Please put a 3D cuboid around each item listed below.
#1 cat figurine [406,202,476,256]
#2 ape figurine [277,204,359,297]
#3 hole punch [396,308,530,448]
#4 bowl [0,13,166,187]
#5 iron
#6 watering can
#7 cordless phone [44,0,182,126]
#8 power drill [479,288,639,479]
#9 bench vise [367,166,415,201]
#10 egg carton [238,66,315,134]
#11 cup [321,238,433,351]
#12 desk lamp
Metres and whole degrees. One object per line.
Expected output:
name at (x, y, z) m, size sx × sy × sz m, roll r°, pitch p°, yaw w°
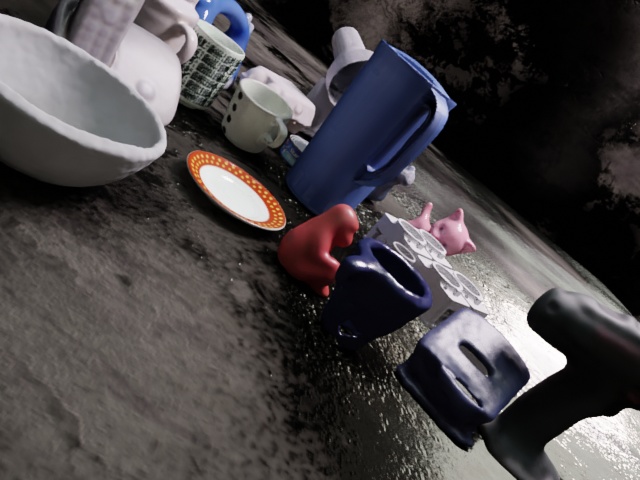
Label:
cat figurine at (0.195, -0.011, 0.952) m, size 0.067 × 0.117 × 0.127 m, roll 25°, pitch 25°, yaw -39°
ape figurine at (0.006, 0.002, 0.606) m, size 0.076 × 0.092 × 0.078 m, roll 37°, pitch 19°, yaw -11°
hole punch at (0.150, 0.136, 0.587) m, size 0.108 × 0.091 × 0.101 m, roll 47°, pitch 20°, yaw 18°
bowl at (-0.208, -0.094, 0.440) m, size 0.168 × 0.074 × 0.167 m, roll 36°, pitch 20°, yaw -14°
iron at (-0.172, -0.338, 0.940) m, size 0.118 × 0.141 × 0.259 m, roll 44°, pitch 19°, yaw 9°
watering can at (-0.204, -0.291, 0.698) m, size 0.173 × 0.194 × 0.101 m, roll 40°, pitch 19°, yaw -1°
cordless phone at (-0.185, -0.217, 0.585) m, size 0.148 × 0.185 × 0.094 m, roll 14°, pitch 32°, yaw -52°
power drill at (0.280, 0.168, 0.582) m, size 0.229 × 0.208 × 0.076 m, roll 42°, pitch 19°, yaw 5°
bench vise at (0.124, -0.193, 1.061) m, size 0.207 × 0.219 × 0.122 m, roll 46°, pitch 20°, yaw 15°
egg carton at (-0.077, -0.253, 1.041) m, size 0.107 × 0.069 × 0.151 m, roll 50°, pitch 21°, yaw 25°
cup at (0.038, 0.058, 0.542) m, size 0.118 × 0.095 × 0.091 m, roll 17°, pitch 30°, yaw -50°
desk lamp at (0.023, -0.306, 1.127) m, size 0.118 × 0.213 × 0.202 m, roll 25°, pitch 25°, yaw -38°
